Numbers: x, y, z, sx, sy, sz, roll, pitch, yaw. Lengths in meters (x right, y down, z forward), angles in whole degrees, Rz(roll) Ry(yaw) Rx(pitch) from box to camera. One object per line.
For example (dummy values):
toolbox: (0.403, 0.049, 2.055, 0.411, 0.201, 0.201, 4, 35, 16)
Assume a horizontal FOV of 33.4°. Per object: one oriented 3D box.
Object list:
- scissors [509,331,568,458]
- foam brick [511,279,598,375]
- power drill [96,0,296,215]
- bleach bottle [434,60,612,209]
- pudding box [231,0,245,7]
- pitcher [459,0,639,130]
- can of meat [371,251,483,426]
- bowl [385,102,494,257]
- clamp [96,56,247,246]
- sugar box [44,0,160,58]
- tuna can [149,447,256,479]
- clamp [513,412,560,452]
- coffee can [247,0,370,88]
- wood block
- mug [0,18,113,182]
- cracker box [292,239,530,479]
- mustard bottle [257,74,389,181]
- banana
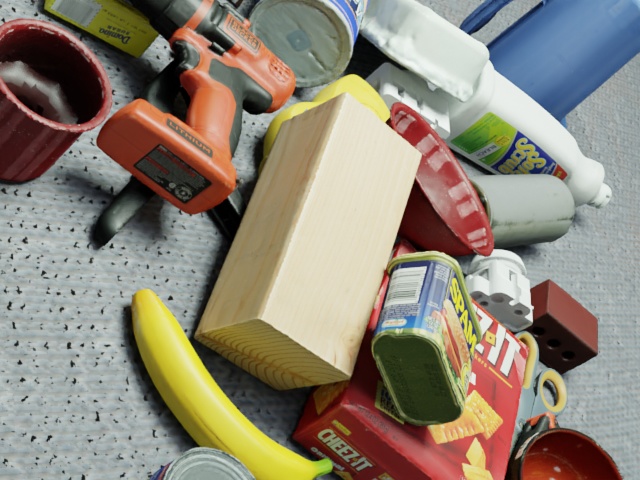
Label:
scissors: (0.198, 0.178, 1.002, 0.096, 0.016, 0.201, 35, 45, -26)
foam brick: (0.238, 0.088, 1.082, 0.078, 0.053, 0.051, 37, 41, -18)
power drill: (-0.107, -0.126, 0.828, 0.184, 0.057, 0.187, 37, 43, -22)
bleach bottle: (0.238, -0.104, 1.191, 0.250, 0.103, 0.068, 27, 49, -27)
pudding box: (-0.090, -0.297, 1.063, 0.090, 0.039, 0.113, 38, 38, -17)
pitcher: (0.280, -0.233, 1.224, 0.148, 0.243, 0.145, -2, 64, -39)
can of meat: (0.079, 0.074, 0.788, 0.084, 0.058, 0.102, -69, 145, -46)
bowl: (0.091, -0.043, 0.963, 0.162, 0.055, 0.162, 46, 24, -28)
clamp: (-0.114, -0.066, 0.858, 0.164, 0.036, 0.210, 11, 58, -41)
sugar box: (-0.180, -0.248, 0.927, 0.093, 0.048, 0.176, 26, 41, -30)
tuna can: (-0.077, 0.183, 0.702, 0.086, 0.034, 0.086, 26, 45, -30)
clamp: (0.211, 0.241, 0.942, 0.120, 0.039, 0.171, 33, 51, -34)
coffee can: (-0.006, -0.229, 1.042, 0.102, 0.103, 0.140, 38, 40, -18)
wood block: (-0.006, 0.001, 0.825, 0.090, 0.090, 0.206, 36, 57, -27)
mug: (-0.215, -0.098, 0.742, 0.117, 0.082, 0.093, 27, 45, -29)
cracker box: (0.085, 0.124, 0.882, 0.164, 0.072, 0.213, 41, 39, -13)
mustard bottle: (0.000, -0.082, 0.968, 0.191, 0.058, 0.096, -38, 103, -52)
banana: (-0.072, 0.120, 0.758, 0.197, 0.037, 0.069, 47, 21, -9)
